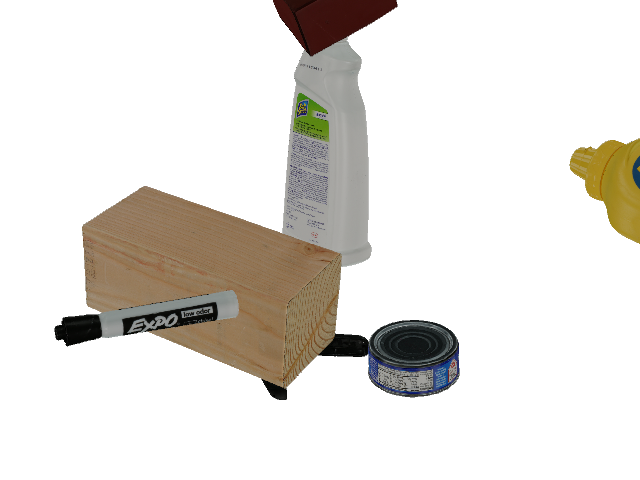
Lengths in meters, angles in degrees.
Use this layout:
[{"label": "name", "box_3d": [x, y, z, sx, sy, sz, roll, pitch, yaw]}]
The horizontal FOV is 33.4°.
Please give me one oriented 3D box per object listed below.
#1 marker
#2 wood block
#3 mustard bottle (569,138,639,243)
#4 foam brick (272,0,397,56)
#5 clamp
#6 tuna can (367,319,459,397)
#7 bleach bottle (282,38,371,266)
[{"label": "marker", "box_3d": [-0.114, 0.051, 0.703, 0.121, 0.020, 0.020, -8, 3, -21]}, {"label": "wood block", "box_3d": [-0.095, 0.036, 0.920, 0.206, 0.090, 0.090, 19, 34, 23]}, {"label": "mustard bottle", "box_3d": [0.239, -0.023, 0.664, 0.096, 0.058, 0.192, -30, 38, -32]}, {"label": "foam brick", "box_3d": [0.008, -0.182, 0.769, 0.078, 0.053, 0.051, -31, -34, -4]}, {"label": "clamp", "box_3d": [-0.070, 0.125, 1.245, 0.210, 0.036, 0.164, 13, 21, 29]}, {"label": "tuna can", "box_3d": [0.087, 0.108, 0.994, 0.086, 0.034, 0.086, -3, 25, 1]}, {"label": "bleach bottle", "box_3d": [0.012, -0.105, 1.134, 0.103, 0.251, 0.067, 20, 24, 40]}]
